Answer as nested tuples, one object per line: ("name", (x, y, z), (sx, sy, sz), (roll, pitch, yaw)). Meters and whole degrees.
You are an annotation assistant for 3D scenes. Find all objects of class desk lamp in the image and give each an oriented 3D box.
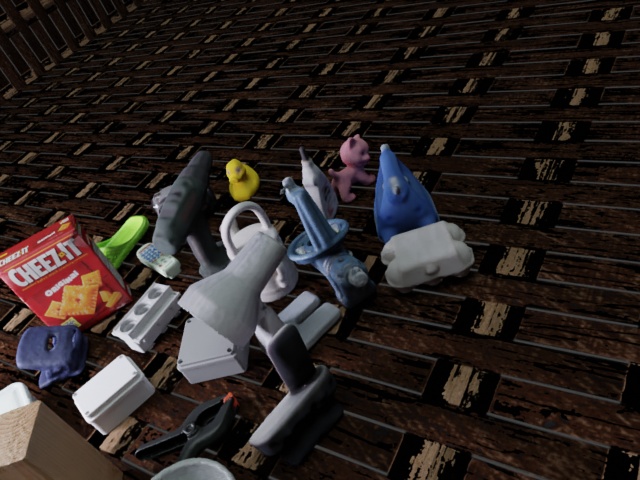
("desk lamp", (-0.095, 0.102, 0.912), (0.203, 0.214, 0.117), (-43, 42, -22))

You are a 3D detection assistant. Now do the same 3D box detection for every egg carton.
("egg carton", (0.180, 0.030, 0.971), (0.150, 0.070, 0.107), (-18, 39, 7))

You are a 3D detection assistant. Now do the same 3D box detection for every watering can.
("watering can", (-0.124, 0.013, 1.045), (0.172, 0.194, 0.101), (7, 48, 33))

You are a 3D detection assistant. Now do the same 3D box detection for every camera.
("camera", (-0.308, -0.078, 1.321), (0.137, 0.101, 0.142), (-28, 38, -5))

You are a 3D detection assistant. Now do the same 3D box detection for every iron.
("iron", (0.143, -0.108, 1.092), (0.118, 0.142, 0.258), (-17, 39, 8))

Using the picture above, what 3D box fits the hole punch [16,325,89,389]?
("hole punch", (-0.510, 0.210, 1.098), (0.101, 0.091, 0.108), (-22, 38, 2))

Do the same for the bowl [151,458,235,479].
("bowl", (-0.167, 0.377, 0.742), (0.167, 0.075, 0.167), (-14, 39, 12))

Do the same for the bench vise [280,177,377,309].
("bench vise", (0.017, -0.004, 0.973), (0.206, 0.220, 0.122), (19, 55, 41))

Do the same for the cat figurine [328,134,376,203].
("cat figurine", (0.064, -0.163, 1.215), (0.067, 0.118, 0.128), (22, 57, 43))

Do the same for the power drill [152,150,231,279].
("power drill", (-0.239, -0.035, 1.149), (0.075, 0.209, 0.230), (-1, 44, 26))

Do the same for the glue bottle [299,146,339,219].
("glue bottle", (-0.009, -0.115, 1.152), (0.037, 0.173, 0.078), (-5, 42, 22))

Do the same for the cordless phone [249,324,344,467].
("cordless phone", (-0.054, 0.208, 0.791), (0.093, 0.185, 0.148), (18, 54, 40))

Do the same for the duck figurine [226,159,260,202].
("duck figurine", (-0.191, -0.154, 1.361), (0.077, 0.086, 0.104), (-11, 40, 16))
